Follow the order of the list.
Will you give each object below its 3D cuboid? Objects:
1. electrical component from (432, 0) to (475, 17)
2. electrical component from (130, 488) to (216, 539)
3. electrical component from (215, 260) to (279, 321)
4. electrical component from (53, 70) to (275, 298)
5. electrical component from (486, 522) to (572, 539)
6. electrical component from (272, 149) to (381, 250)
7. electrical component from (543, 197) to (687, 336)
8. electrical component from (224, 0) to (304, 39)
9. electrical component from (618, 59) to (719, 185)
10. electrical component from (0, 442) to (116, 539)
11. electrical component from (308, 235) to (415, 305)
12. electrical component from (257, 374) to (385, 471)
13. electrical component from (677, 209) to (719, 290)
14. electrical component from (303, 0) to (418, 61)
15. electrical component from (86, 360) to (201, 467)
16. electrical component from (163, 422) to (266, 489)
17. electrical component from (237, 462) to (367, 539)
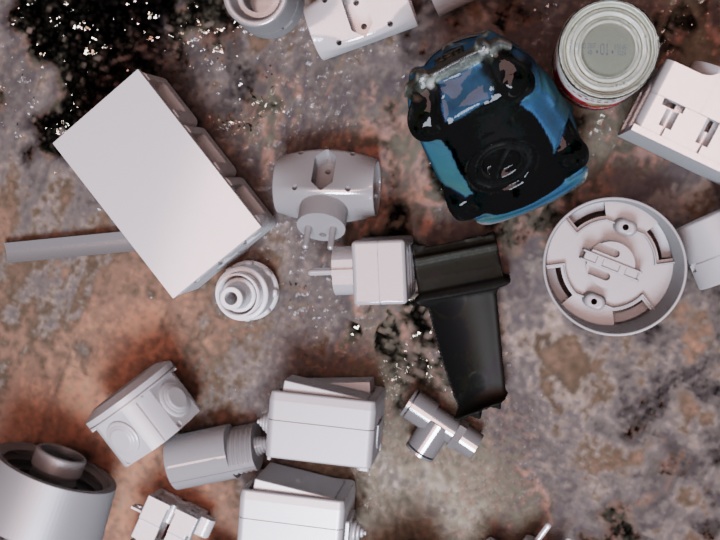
[{"bbox_3d":[0.087,-0.224,0.792,0.081,0.043,0.043,-23,91,10],"label":"electrical component"},{"bbox_3d":[-0.157,0.213,0.865,0.066,0.048,0.055,25,90,6],"label":"electrical component"},{"bbox_3d":[-0.091,0.018,0.830,0.048,0.062,0.048,1,95,9],"label":"electrical component"},{"bbox_3d":[-0.148,-0.066,0.831,0.089,0.062,0.150,-38,88,10],"label":"electrical component"},{"bbox_3d":[0.130,0.230,0.823,0.077,0.044,0.079,35,98,4],"label":"electrical component"},{"bbox_3d":[-0.027,-0.049,0.813,0.077,0.043,0.079,2,58,9],"label":"electrical component"},{"bbox_3d":[0.183,-0.004,0.785,0.099,0.064,0.099,1,95,9],"label":"electrical component"},{"bbox_3d":[-0.074,-0.206,0.816,0.055,0.047,0.055,1,95,9],"label":"electrical component"},{"bbox_3d":[0.281,-0.081,0.743,0.186,0.105,0.060,27,98,6],"label":"electrical component"},{"bbox_3d":[-0.245,0.171,0.846,0.108,0.108,0.060,22,91,6],"label":"electrical component"},{"bbox_3d":[0.000,0.000,0.812,0.077,0.066,0.047,-2,94,9],"label":"electrical component"},{"bbox_3d":[-0.032,0.113,0.829,0.096,0.062,0.061,5,95,8],"label":"electrical component"},{"bbox_3d":[0.262,-0.018,0.778,0.055,0.055,0.047,-25,87,10],"label":"electrical component"},{"bbox_3d":[-0.005,-0.208,0.807,0.077,0.043,0.079,-18,92,10],"label":"electrical component"},{"bbox_3d":[-0.169,0.111,0.841,0.080,0.080,0.051,-36,94,10],"label":"electrical component"},{"bbox_3d":[-0.110,0.145,0.852,0.081,0.043,0.043,-13,93,10],"label":"electrical component"},{"bbox_3d":[-0.042,0.189,0.837,0.096,0.062,0.061,5,95,8],"label":"electrical component"}]
